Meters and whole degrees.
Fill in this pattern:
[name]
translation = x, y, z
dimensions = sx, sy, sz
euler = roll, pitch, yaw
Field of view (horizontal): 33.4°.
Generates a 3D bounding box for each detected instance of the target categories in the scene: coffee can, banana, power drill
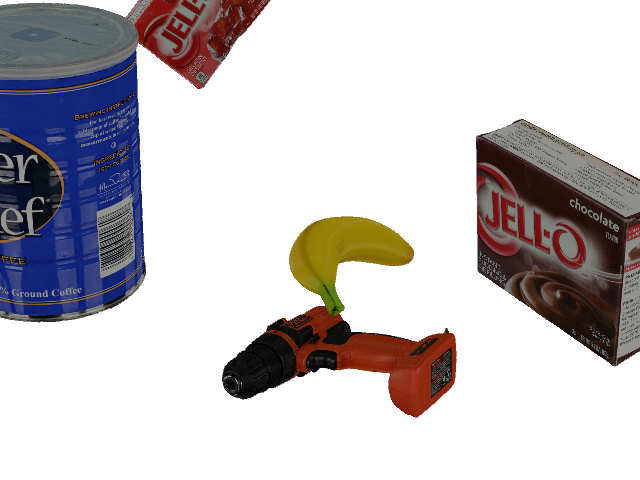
[coffee can]
translation = -0.146, -0.043, 0.564
dimensions = 0.103, 0.140, 0.103
euler = 2, 28, -1
[banana]
translation = 0.020, 0.011, 0.848
dimensions = 0.037, 0.069, 0.197
euler = -35, -3, 25
[power drill]
translation = 0.022, 0.117, 1.020
dimensions = 0.188, 0.057, 0.184
euler = 9, 21, 29

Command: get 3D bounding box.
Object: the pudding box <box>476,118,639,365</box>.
[pudding box]
translation = 0.129, -0.002, 0.561
dimensions = 0.039, 0.090, 0.114
euler = -25, 38, -25

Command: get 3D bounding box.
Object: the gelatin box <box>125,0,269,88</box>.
[gelatin box]
translation = -0.093, -0.170, 0.797
dimensions = 0.073, 0.089, 0.030
euler = 36, 6, -32
